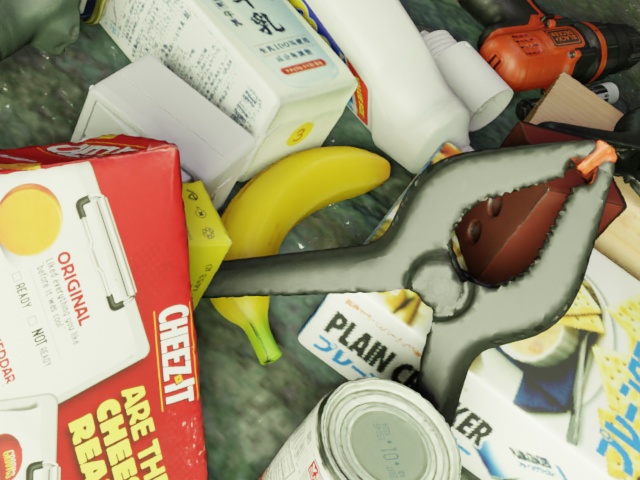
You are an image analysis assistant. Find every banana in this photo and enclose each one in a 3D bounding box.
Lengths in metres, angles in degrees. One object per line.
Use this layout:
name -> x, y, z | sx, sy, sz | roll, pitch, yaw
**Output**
banana -> -0.017, -0.010, 0.619 | 0.069, 0.037, 0.197 | 49, 42, -14

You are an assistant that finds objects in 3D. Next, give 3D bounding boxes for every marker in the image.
marker -> 0.197, -0.110, 0.851 | 0.120, 0.020, 0.020 | -16, 61, -40

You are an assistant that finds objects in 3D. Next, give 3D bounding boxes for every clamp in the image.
clamp -> 0.061, 0.033, 0.512 | 0.164, 0.210, 0.036 | 57, 11, 3
clamp -> 0.194, -0.048, 0.642 | 0.120, 0.039, 0.171 | 45, 38, 4

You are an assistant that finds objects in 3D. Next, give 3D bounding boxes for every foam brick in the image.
foam brick -> 0.113, -0.015, 0.567 | 0.051, 0.078, 0.053 | 8, 45, -24

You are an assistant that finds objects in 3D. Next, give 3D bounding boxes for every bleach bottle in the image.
bleach bottle -> 0.022, -0.137, 0.694 | 0.068, 0.103, 0.251 | -35, 82, -17

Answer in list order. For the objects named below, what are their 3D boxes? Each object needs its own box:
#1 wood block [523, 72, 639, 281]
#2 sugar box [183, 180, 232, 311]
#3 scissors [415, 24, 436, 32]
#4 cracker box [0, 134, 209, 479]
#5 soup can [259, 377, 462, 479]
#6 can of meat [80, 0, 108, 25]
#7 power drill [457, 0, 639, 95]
wood block -> 0.208, -0.004, 0.707 | 0.206, 0.090, 0.090 | 36, 42, 3
sugar box -> -0.136, 0.020, 0.472 | 0.175, 0.093, 0.048 | -8, 55, -35
scissors -> 0.011, -0.155, 0.782 | 0.201, 0.016, 0.096 | 18, 46, -16
cracker box -> -0.150, 0.058, 0.369 | 0.213, 0.164, 0.072 | -13, 17, -35
soup can -> 0.009, 0.114, 0.467 | 0.068, 0.102, 0.068 | 17, 44, -17
can of meat -> -0.189, -0.173, 0.646 | 0.083, 0.058, 0.102 | -19, 63, -39
power drill -> 0.167, -0.203, 0.890 | 0.184, 0.057, 0.188 | -14, 59, -39
